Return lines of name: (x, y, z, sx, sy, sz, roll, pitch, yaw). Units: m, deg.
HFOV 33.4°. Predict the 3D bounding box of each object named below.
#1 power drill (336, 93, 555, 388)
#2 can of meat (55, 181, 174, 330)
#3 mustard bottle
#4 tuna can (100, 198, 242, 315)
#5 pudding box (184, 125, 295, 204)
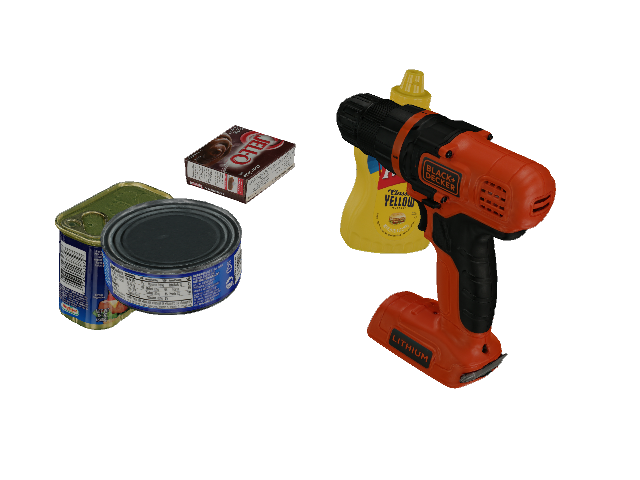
power drill: (0.077, -0.001, 0.769, 0.057, 0.188, 0.185, -23, 39, -34)
can of meat: (-0.164, 0.012, 0.854, 0.057, 0.084, 0.101, 21, 31, 21)
mustard bottle: (0.081, -0.082, 1.099, 0.096, 0.192, 0.058, 2, 26, -14)
tuna can: (-0.091, 0.009, 0.656, 0.086, 0.034, 0.086, 1, 31, -1)
pudding box: (-0.096, -0.093, 1.286, 0.090, 0.039, 0.113, 18, 38, 24)
